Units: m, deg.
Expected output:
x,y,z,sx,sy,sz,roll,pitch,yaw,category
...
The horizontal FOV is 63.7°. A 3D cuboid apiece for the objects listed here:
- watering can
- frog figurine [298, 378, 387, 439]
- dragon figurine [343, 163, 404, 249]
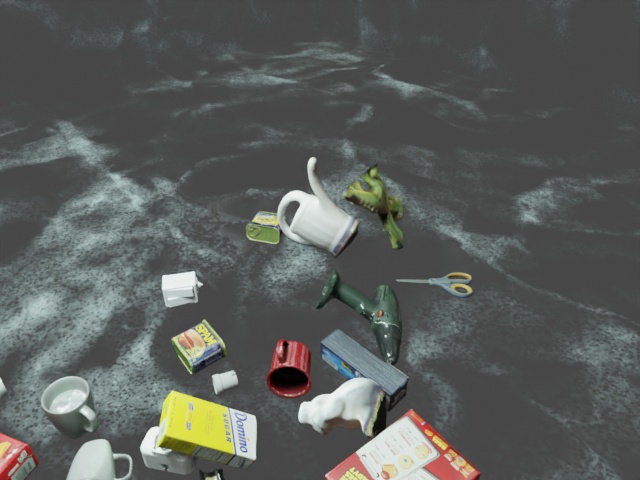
x,y,z,sx,sy,sz,roll,pitch,yaw,category
0.004,-0.069,1.378,0.224,0.340,0.106,28,56,-3,watering can
0.044,0.318,0.995,0.159,0.122,0.137,8,2,25,frog figurine
0.173,-0.080,1.461,0.121,0.242,0.416,-35,4,24,dragon figurine
